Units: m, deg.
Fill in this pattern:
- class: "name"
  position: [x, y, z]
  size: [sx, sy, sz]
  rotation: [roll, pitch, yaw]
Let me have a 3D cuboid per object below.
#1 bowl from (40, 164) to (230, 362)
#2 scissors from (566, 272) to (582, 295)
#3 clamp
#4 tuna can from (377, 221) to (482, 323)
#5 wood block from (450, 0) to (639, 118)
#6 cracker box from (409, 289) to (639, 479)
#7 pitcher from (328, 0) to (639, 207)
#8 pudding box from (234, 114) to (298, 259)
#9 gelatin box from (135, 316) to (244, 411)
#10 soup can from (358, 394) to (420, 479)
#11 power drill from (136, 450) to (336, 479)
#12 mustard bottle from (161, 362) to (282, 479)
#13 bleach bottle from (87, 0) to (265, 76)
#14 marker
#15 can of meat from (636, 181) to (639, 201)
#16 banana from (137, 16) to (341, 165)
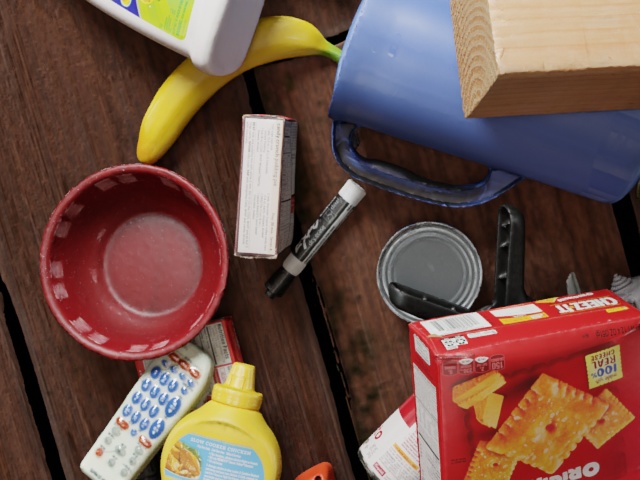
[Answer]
- class: "bowl"
  position: [-0.148, 0.019, 0.891]
  size: [0.162, 0.055, 0.162]
  rotation: [-1, 87, 10]
- class: "scissors"
  position: [0.204, 0.132, 0.866]
  size: [0.096, 0.016, 0.201]
  rotation: [-27, 103, 8]
- class: "clamp"
  position: [0.146, 0.056, 0.849]
  size: [0.120, 0.039, 0.171]
  rotation: [-40, 116, 9]
- class: "tuna can"
  position: [0.090, 0.027, 0.881]
  size: [0.086, 0.033, 0.086]
  rotation: [1, 95, 7]
- class: "wood block"
  position: [0.202, -0.143, 0.724]
  size: [0.206, 0.090, 0.091]
  rotation: [-4, 79, -7]
- class: "cracker box"
  position: [0.160, 0.157, 0.810]
  size: [0.164, 0.072, 0.214]
  rotation: [-9, 107, -10]
- class: "pitcher"
  position: [0.132, -0.108, 0.824]
  size: [0.243, 0.149, 0.145]
  rotation: [21, 62, 1]
- class: "pudding box"
  position: [-0.043, -0.045, 0.862]
  size: [0.039, 0.090, 0.113]
  rotation: [2, 95, 6]
- class: "gelatin box"
  position: [-0.110, 0.110, 0.914]
  size: [0.089, 0.030, 0.073]
  rotation: [-14, 92, 8]
- class: "soup can"
  position: [0.089, 0.161, 0.876]
  size: [0.068, 0.068, 0.102]
  rotation: [44, 99, 1]
- class: "power drill"
  position: [-0.075, 0.244, 0.909]
  size: [0.188, 0.057, 0.184]
  rotation: [-13, 90, 9]
- class: "mustard bottle"
  position: [-0.082, 0.193, 0.854]
  size: [0.096, 0.058, 0.191]
  rotation: [12, 87, 9]
- class: "bleach bottle"
  position: [-0.166, -0.225, 0.859]
  size: [0.251, 0.068, 0.103]
  rotation: [26, 107, 19]
- class: "marker"
  position: [-0.006, 0.001, 0.898]
  size: [0.020, 0.020, 0.121]
  rotation: [39, 98, 2]
- class: "can of meat"
  position: [0.302, -0.069, 0.838]
  size: [0.084, 0.057, 0.102]
  rotation: [11, 96, 7]
- class: "banana"
  position: [-0.077, -0.135, 0.885]
  size: [0.198, 0.037, 0.069]
  rotation: [-26, 89, 8]
